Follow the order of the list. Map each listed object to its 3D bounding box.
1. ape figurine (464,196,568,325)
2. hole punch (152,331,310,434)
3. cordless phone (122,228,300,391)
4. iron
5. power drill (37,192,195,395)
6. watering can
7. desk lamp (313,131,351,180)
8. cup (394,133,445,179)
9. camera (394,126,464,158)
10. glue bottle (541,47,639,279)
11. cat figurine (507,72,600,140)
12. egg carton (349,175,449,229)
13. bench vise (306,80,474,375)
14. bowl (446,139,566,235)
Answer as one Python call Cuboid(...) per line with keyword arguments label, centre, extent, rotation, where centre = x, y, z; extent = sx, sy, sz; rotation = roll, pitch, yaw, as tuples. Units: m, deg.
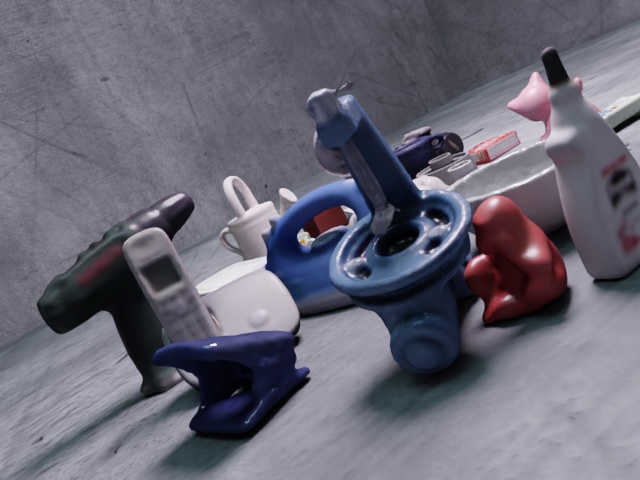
Cuboid(label="ape figurine", centre=(0.146, 0.010, 0.440), extent=(0.076, 0.092, 0.077), rotation=(-29, 10, -13))
Cuboid(label="hole punch", centre=(-0.082, 0.112, 0.520), extent=(0.108, 0.091, 0.101), rotation=(-17, 14, 45))
Cuboid(label="cordless phone", centre=(-0.120, 0.056, 0.633), extent=(0.148, 0.185, 0.094), rotation=(-30, 10, -17))
Cuboid(label="iron", centre=(0.006, 0.003, 0.704), extent=(0.257, 0.141, 0.119), rotation=(-21, 11, 30))
Cuboid(label="power drill", centre=(-0.216, 0.074, 0.725), extent=(0.230, 0.208, 0.075), rotation=(-33, 12, -30))
Cuboid(label="watering can", centre=(-0.122, -0.041, 1.116), extent=(0.173, 0.194, 0.101), rotation=(-28, 10, -3))
Cuboid(label="desk lamp", centre=(0.066, -0.164, 1.199), extent=(0.118, 0.214, 0.203), rotation=(-26, 10, 6))
Cuboid(label="cup", centre=(0.198, -0.147, 1.110), extent=(0.117, 0.095, 0.091), rotation=(-27, 10, 2))
Cuboid(label="camera", centre=(0.229, -0.190, 1.237), extent=(0.143, 0.101, 0.136), rotation=(-32, 11, -28))
Cuboid(label="glue bottle", centre=(0.200, -0.062, 0.427), extent=(0.078, 0.173, 0.037), rotation=(-33, 12, -31))
Cuboid(label="cat figurine", centre=(0.388, -0.229, 0.963), extent=(0.067, 0.118, 0.127), rotation=(-34, 12, -35))
Cuboid(label="egg carton", centre=(0.116, -0.036, 0.829), extent=(0.150, 0.069, 0.107), rotation=(-22, 11, 29))
Cuboid(label="bench vise", centre=(0.052, -0.022, 0.477), extent=(0.121, 0.220, 0.207), rotation=(-26, 10, 5))
Cuboid(label="bowl", centre=(0.214, -0.044, 0.594), extent=(0.167, 0.075, 0.167), rotation=(-26, 10, 5))
